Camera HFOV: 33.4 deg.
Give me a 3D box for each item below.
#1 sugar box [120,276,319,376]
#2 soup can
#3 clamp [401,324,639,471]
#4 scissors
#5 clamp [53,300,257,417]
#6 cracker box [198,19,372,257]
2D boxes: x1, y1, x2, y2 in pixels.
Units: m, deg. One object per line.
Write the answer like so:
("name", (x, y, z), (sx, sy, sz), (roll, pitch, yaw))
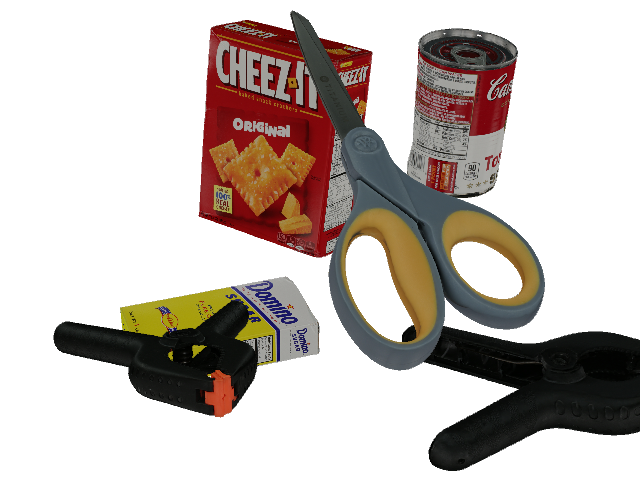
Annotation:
("sugar box", (-0.098, 0.087, 1.038), (0.176, 0.048, 0.093), (-13, 33, -16))
("soup can", (0.098, -0.089, 0.754), (0.068, 0.102, 0.068), (3, 31, -2))
("clamp", (0.131, 0.089, 0.611), (0.171, 0.039, 0.120), (-1, 36, 6))
("scissors", (0.038, -0.031, 0.464), (0.096, 0.202, 0.016), (3, -40, -9))
("clamp", (-0.098, 0.085, 0.821), (0.164, 0.036, 0.210), (-9, 14, -28))
("cracker box", (-0.042, -0.106, 1.115), (0.164, 0.214, 0.071), (20, 27, 29))
